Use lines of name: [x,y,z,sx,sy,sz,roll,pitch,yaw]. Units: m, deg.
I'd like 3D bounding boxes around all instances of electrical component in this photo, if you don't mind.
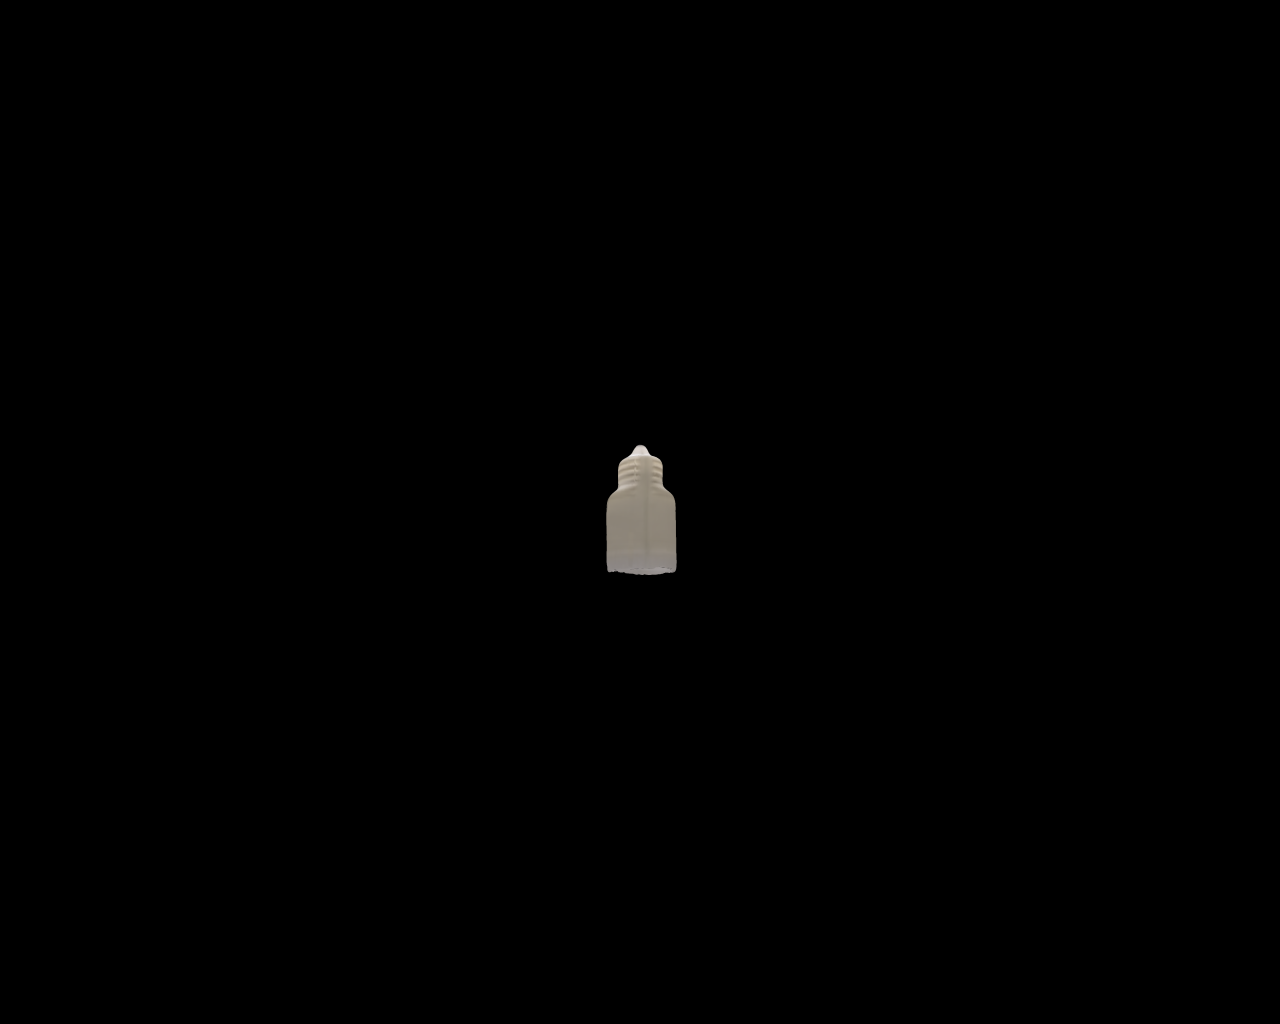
electrical component: [0.001,-0.003,0.650,0.043,0.081,0.043,0,-7,0]
